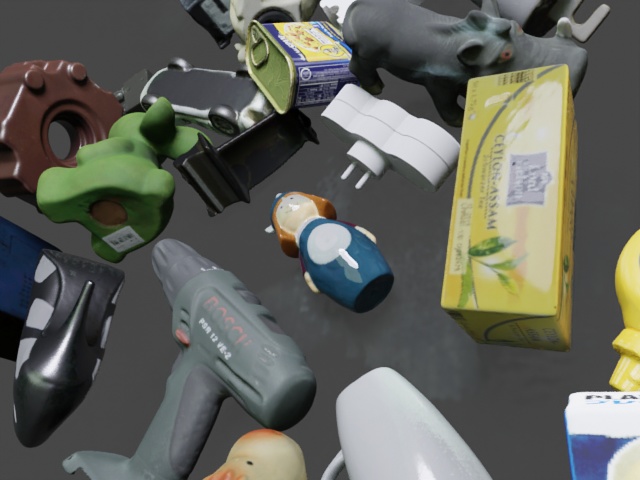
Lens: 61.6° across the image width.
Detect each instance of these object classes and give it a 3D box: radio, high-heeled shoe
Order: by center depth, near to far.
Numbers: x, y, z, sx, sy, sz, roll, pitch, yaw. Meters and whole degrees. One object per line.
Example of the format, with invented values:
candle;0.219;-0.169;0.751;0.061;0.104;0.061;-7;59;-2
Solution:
high-heeled shoe;-0.257;0.092;0.533;0.249;0.086;0.145;11;82;64
radio;-0.370;0.028;0.552;0.073;0.229;0.131;-30;52;10

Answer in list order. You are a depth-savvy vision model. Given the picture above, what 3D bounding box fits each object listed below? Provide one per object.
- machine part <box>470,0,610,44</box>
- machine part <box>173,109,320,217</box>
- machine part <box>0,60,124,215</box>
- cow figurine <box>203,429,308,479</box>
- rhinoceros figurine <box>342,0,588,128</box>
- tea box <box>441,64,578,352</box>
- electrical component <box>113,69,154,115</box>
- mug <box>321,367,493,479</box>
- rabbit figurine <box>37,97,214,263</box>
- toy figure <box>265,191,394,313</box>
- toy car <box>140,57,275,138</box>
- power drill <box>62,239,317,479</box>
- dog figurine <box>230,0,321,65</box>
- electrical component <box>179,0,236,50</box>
machine part;0.141;-0.249;0.460;0.079;0.079;0.243;-42;71;6
machine part;-0.071;-0.087;0.537;0.139;0.084;0.039;-32;23;0
machine part;-0.295;-0.114;0.616;0.056;0.179;0.179;2;69;27
cow figurine;-0.042;0.221;0.336;0.086;0.127;0.195;-8;66;23
rhinoceros figurine;0.112;-0.152;0.432;0.190;0.112;0.073;22;74;16
tea box;0.136;-0.019;0.366;0.068;0.098;0.169;-1;69;30
electrical component;-0.236;-0.193;0.707;0.094;0.021;0.063;-27;56;17
mug;0.046;0.148;0.356;0.109;0.080;0.107;-41;43;13
rabbit figurine;-0.205;-0.090;0.586;0.159;0.121;0.170;-30;41;23
toy figure;0.001;-0.001;0.463;0.064;0.057;0.155;-22;46;-27
toy car;-0.128;-0.161;0.611;0.202;0.056;0.073;17;70;33
power drill;-0.124;0.123;0.467;0.232;0.085;0.207;28;76;36
dog figurine;-0.049;-0.297;0.617;0.172;0.121;0.191;-35;41;8
electrical component;-0.130;-0.292;0.635;0.075;0.119;0.048;-39;55;12
